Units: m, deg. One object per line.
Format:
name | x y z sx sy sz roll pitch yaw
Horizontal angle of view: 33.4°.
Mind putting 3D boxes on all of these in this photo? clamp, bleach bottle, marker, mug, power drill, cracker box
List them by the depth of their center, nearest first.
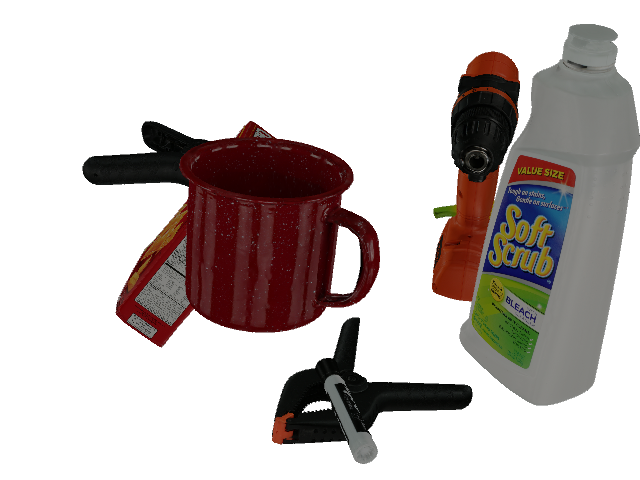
mug | -0.021 0.000 0.578 0.117 0.081 0.093 17 27 23
bleach bottle | 0.150 -0.019 0.692 0.068 0.251 0.103 -15 36 -26
marker | 0.018 0.129 0.836 0.020 0.020 0.121 0 27 -16
power drill | 0.131 -0.045 0.891 0.057 0.188 0.184 10 32 10
clamp | -0.116 -0.065 0.927 0.172 0.039 0.120 12 33 26
clamp | 0.039 0.150 1.036 0.165 0.036 0.209 25 32 28
cracker box | -0.126 -0.011 1.161 0.072 0.214 0.164 36 24 -12

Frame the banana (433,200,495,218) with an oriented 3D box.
banana | 0.196 0.003 1.071 0.069 0.037 0.198 -33 38 -13
